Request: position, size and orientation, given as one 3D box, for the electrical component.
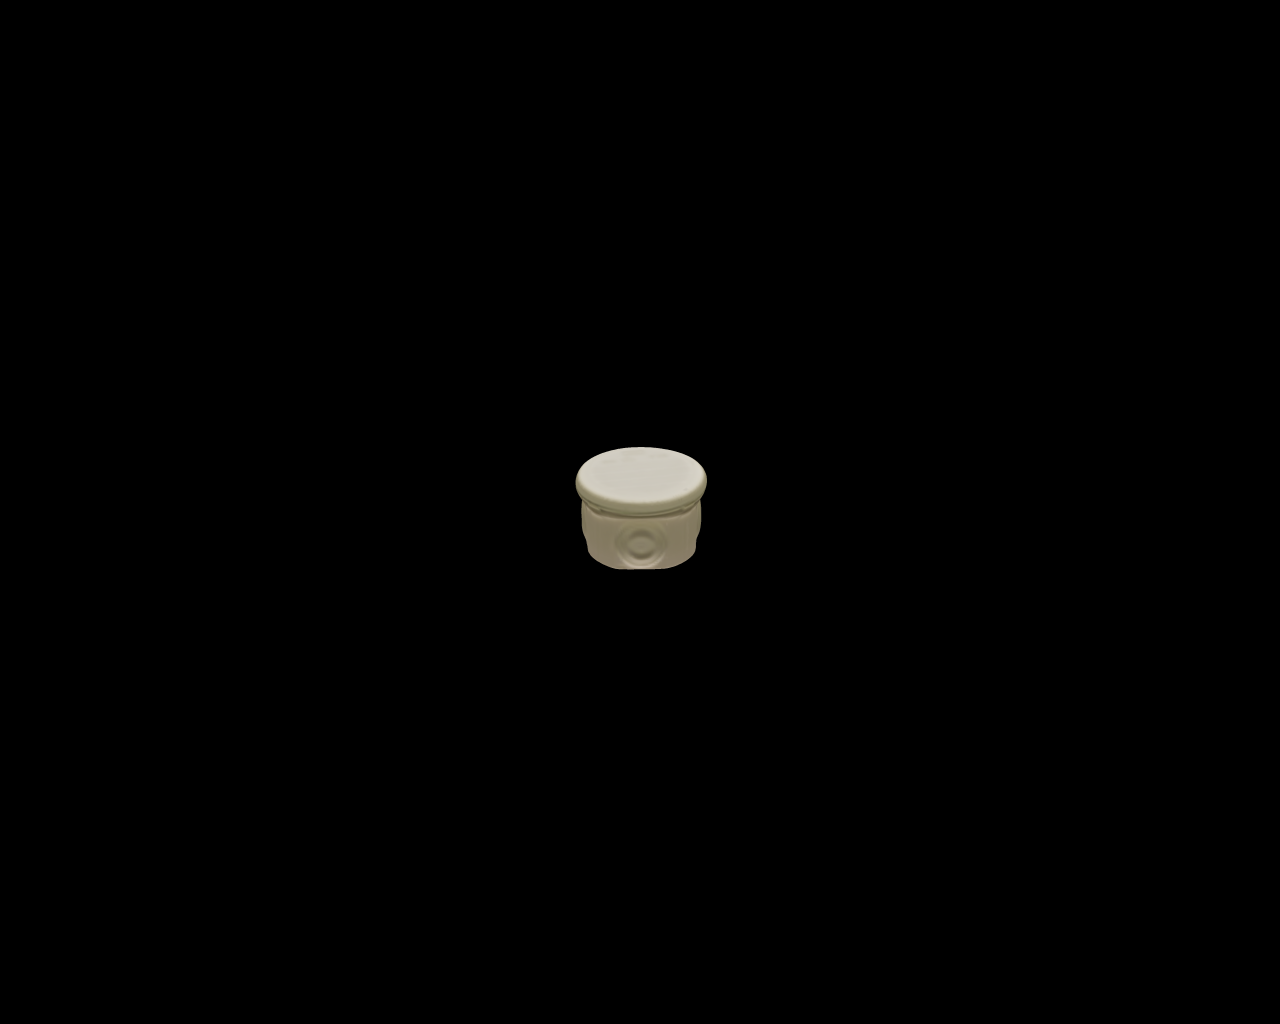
[{"bbox_3d":[0.001,-0.003,0.650,0.080,0.050,0.080,0,29,0],"label":"electrical component"}]
